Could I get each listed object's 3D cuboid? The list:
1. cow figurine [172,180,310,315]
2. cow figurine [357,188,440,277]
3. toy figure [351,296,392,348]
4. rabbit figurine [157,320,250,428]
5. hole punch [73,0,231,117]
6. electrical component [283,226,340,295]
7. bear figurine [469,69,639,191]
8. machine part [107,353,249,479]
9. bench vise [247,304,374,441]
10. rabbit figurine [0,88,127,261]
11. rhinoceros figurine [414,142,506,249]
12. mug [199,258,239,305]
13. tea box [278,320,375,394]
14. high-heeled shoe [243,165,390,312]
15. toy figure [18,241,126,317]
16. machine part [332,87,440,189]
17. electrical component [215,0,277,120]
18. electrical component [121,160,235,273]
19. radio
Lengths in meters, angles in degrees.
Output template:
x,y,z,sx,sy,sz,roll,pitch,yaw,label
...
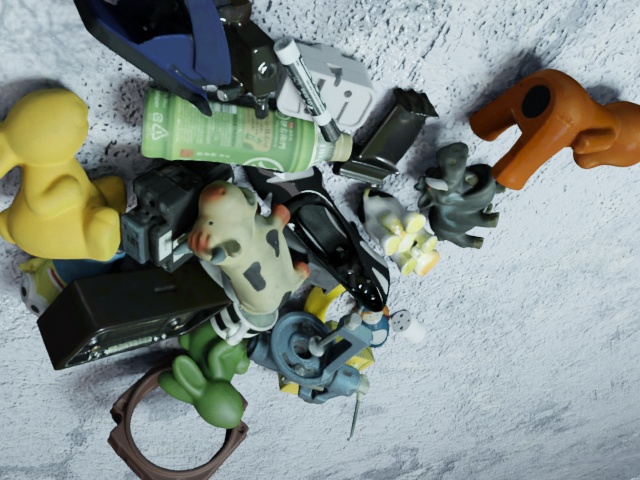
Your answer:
x,y,z,sx,sy,sz,roll,pitch,yaw,label
-0.088,0.013,0.614,0.086,0.127,0.194,12,140,27,cow figurine
0.106,-0.007,0.735,0.068,0.098,0.167,-45,146,2,cow figurine
0.090,0.129,0.917,0.064,0.058,0.154,-38,144,-20,toy figure
-0.170,0.215,0.868,0.159,0.170,0.121,16,133,-29,rabbit figurine
-0.123,-0.182,0.441,0.092,0.142,0.115,-47,139,7,hole punch
-0.023,0.022,0.745,0.119,0.075,0.048,22,130,-39,electrical component
0.293,-0.118,0.620,0.196,0.120,0.132,12,139,-33,bear figurine
-0.239,0.312,0.920,0.201,0.201,0.087,-41,169,-38,machine part
0.012,0.180,0.831,0.223,0.129,0.240,34,135,-9,bench vise
-0.284,-0.077,0.561,0.162,0.122,0.173,8,124,-7,rabbit figurine
0.176,-0.057,0.684,0.112,0.073,0.190,17,161,17,rhinoceros figurine
-0.113,0.041,0.730,0.081,0.110,0.107,-33,124,30,mug
0.007,0.227,1.006,0.098,0.068,0.169,22,132,-34,tea box
-0.001,-0.002,0.663,0.086,0.145,0.248,-34,138,29,high-heeled shoe
-0.311,0.040,0.697,0.180,0.082,0.089,-36,154,20,toy figure
0.076,-0.115,0.632,0.084,0.039,0.139,20,134,-25,machine part
-0.078,-0.172,0.509,0.045,0.078,0.102,-23,151,-23,electrical component
-0.161,-0.032,0.607,0.058,0.134,0.114,32,137,17,electrical component
-0.237,0.094,0.710,0.131,0.073,0.229,-36,163,30,radio
